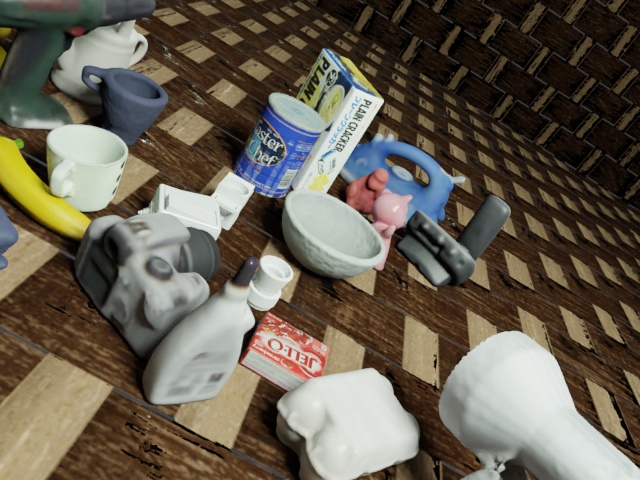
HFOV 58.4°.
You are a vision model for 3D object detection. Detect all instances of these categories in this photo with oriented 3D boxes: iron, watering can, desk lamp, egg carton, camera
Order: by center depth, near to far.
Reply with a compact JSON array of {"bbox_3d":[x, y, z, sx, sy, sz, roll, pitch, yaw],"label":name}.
[{"bbox_3d":[0.175,0.222,0.524,0.118,0.213,0.202,13,34,-34],"label":"desk lamp"},{"bbox_3d":[0.030,0.188,0.579,0.151,0.069,0.107,2,41,-45],"label":"egg carton"},{"bbox_3d":[-0.158,0.029,0.601,0.143,0.100,0.137,45,30,21],"label":"camera"},{"bbox_3d":[-0.330,-0.308,0.855,0.101,0.194,0.173,34,28,1],"label":"watering can"},{"bbox_3d":[0.157,-0.134,1.148,0.258,0.141,0.119,37,28,6],"label":"iron"}]

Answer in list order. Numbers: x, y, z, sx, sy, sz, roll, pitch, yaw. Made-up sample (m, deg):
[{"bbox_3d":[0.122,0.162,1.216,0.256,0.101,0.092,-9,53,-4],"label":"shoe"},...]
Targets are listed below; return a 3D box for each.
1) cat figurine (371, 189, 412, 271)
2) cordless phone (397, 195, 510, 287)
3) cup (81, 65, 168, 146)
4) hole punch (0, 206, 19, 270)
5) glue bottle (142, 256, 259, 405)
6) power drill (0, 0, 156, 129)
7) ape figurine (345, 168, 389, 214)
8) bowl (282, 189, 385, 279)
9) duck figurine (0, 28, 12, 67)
[{"bbox_3d":[0.110,-0.030,0.958,0.067,0.117,0.128,30,28,-7],"label":"cat figurine"},{"bbox_3d":[0.238,-0.022,1.008,0.147,0.185,0.094,45,30,20],"label":"cordless phone"},{"bbox_3d":[-0.288,-0.188,0.816,0.118,0.095,0.091,21,30,-23],"label":"cup"},{"bbox_3d":[-0.335,-0.026,0.513,0.108,0.091,0.101,42,29,15],"label":"hole punch"},{"bbox_3d":[-0.094,0.080,0.509,0.078,0.173,0.037,7,37,-40],"label":"glue bottle"},{"bbox_3d":[-0.340,-0.248,0.734,0.075,0.208,0.230,46,30,23],"label":"power drill"},{"bbox_3d":[0.094,-0.095,1.073,0.078,0.092,0.076,33,28,0],"label":"ape figurine"},{"bbox_3d":[0.008,0.003,0.845,0.168,0.074,0.167,26,29,-15],"label":"bowl"},{"bbox_3d":[-0.469,-0.277,0.776,0.077,0.086,0.105,41,29,15],"label":"duck figurine"}]
